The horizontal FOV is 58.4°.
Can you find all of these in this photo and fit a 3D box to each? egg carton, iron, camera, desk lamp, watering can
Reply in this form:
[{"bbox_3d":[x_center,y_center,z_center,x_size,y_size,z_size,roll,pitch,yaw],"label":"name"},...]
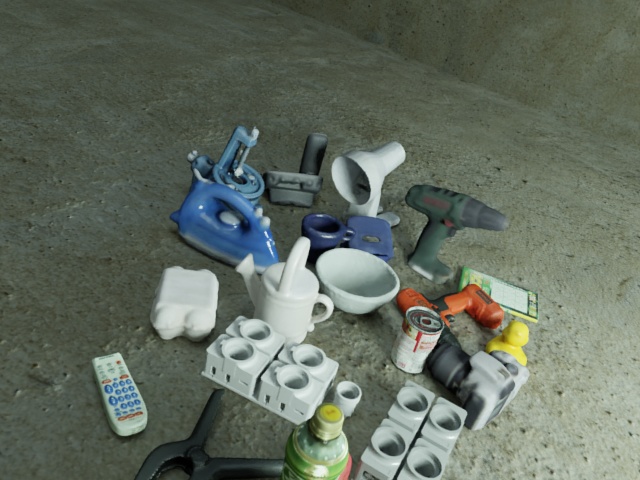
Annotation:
[{"bbox_3d":[-0.230,0.106,0.983,0.107,0.069,0.150,7,33,-12],"label":"egg carton"},{"bbox_3d":[-0.174,-0.040,1.162,0.257,0.141,0.119,26,34,18],"label":"iron"},{"bbox_3d":[0.264,0.224,0.973,0.143,0.101,0.136,-20,46,-42],"label":"camera"},{"bbox_3d":[0.117,-0.124,1.343,0.117,0.213,0.204,35,37,29],"label":"desk lamp"},{"bbox_3d":[-0.061,0.080,0.975,0.173,0.194,0.101,9,33,-9],"label":"watering can"}]

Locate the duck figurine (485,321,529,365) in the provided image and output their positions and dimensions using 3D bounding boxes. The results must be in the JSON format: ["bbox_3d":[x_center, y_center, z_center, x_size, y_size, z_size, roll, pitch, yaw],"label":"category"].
[{"bbox_3d":[0.359,0.195,1.072,0.077,0.086,0.105,20,33,9],"label":"duck figurine"}]

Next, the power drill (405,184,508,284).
[{"bbox_3d":[0.274,-0.014,1.243,0.228,0.208,0.076,34,37,28],"label":"power drill"}]

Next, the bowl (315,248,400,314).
[{"bbox_3d":[0.065,0.092,1.121,0.167,0.075,0.167,11,32,-7],"label":"bowl"}]

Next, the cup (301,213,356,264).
[{"bbox_3d":[0.011,0.004,1.214,0.118,0.095,0.091,7,33,-12],"label":"cup"}]

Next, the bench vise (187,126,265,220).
[{"bbox_3d":[-0.211,-0.161,1.260,0.207,0.220,0.121,18,32,5],"label":"bench vise"}]

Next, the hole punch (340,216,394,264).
[{"bbox_3d":[0.107,0.008,1.251,0.109,0.091,0.101,5,33,-15],"label":"hole punch"}]

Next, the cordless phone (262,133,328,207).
[{"bbox_3d":[-0.058,-0.182,1.387,0.148,0.185,0.094,2,34,-19],"label":"cordless phone"}]

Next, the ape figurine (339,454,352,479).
[{"bbox_3d":[0.008,0.296,0.766,0.078,0.092,0.076,11,32,-5],"label":"ape figurine"}]
